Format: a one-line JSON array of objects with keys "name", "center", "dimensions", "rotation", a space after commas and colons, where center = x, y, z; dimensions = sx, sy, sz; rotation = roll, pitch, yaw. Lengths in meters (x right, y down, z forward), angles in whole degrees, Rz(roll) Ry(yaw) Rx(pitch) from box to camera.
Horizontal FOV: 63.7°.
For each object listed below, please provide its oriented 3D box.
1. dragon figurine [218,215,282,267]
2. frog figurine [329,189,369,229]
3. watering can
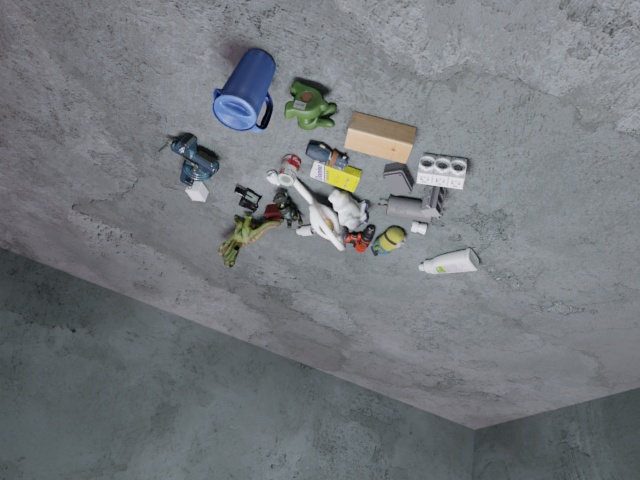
[{"name": "dragon figurine", "center": [-0.323, 0.014, 2.201], "dimensions": [0.121, 0.246, 0.409], "rotation": [35, 162, -29]}, {"name": "frog figurine", "center": [0.096, -0.116, 1.950], "dimensions": [0.159, 0.140, 0.120], "rotation": [19, 152, -16]}, {"name": "watering can", "center": [0.006, -0.101, 2.007], "dimensions": [0.351, 0.103, 0.223], "rotation": [57, -170, 16]}]
